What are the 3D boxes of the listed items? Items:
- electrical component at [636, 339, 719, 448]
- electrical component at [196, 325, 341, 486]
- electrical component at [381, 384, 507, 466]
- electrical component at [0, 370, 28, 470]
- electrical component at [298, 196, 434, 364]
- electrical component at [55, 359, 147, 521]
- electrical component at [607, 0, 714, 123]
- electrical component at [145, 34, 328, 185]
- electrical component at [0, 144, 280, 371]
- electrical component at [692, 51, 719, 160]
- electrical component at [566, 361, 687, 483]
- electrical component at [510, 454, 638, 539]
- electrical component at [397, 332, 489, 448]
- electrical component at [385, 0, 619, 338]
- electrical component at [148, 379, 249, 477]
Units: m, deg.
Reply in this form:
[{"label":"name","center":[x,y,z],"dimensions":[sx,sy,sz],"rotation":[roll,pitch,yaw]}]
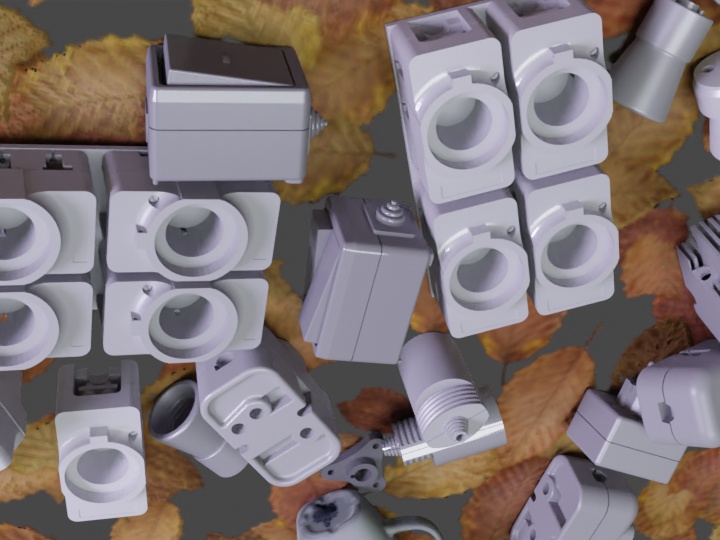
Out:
[{"label":"electrical component","center":[0.241,0.081,0.720],"dimensions":[0.095,0.059,0.053],"rotation":[-17,95,-34]},{"label":"electrical component","center":[-0.058,0.082,0.678],"dimensions":[0.054,0.059,0.095],"rotation":[-32,123,9]},{"label":"electrical component","center":[0.054,0.110,0.732],"dimensions":[0.081,0.043,0.043],"rotation":[-17,125,-2]},{"label":"electrical component","center":[-0.276,0.096,0.619],"dimensions":[0.150,0.089,0.061],"rotation":[-22,124,2]},{"label":"electrical component","center":[0.000,0.000,0.637],"dimensions":[0.061,0.061,0.096],"rotation":[5,121,-16]},{"label":"electrical component","center":[-0.161,0.110,0.674],"dimensions":[0.050,0.055,0.089],"rotation":[-4,123,-11]},{"label":"electrical component","center":[0.170,-0.122,0.610],"dimensions":[0.044,0.044,0.065],"rotation":[18,112,-23]},{"label":"electrical component","center":[-0.064,-0.086,0.566],"dimensions":[0.096,0.061,0.061],"rotation":[-1,123,-12]},{"label":"electrical component","center":[-0.144,-0.007,0.588],"dimensions":[0.186,0.060,0.105],"rotation":[-1,123,-19]},{"label":"electrical component","center":[0.224,-0.097,0.635],"dimensions":[0.045,0.045,0.055],"rotation":[-26,124,5]},{"label":"electrical component","center":[0.197,0.100,0.757],"dimensions":[0.066,0.047,0.076],"rotation":[18,104,-23]},{"label":"electrical component","center":[0.162,0.189,0.801],"dimensions":[0.059,0.053,0.095],"rotation":[13,119,-20]},{"label":"electrical component","center":[0.054,0.081,0.690],"dimensions":[0.043,0.081,0.043],"rotation":[-6,123,-9]},{"label":"electrical component","center":[0.086,-0.057,0.620],"dimensions":[0.105,0.060,0.186],"rotation":[-14,124,-3]},{"label":"electrical component","center":[-0.099,0.106,0.696],"dimensions":[0.044,0.044,0.065],"rotation":[-36,128,11]}]
